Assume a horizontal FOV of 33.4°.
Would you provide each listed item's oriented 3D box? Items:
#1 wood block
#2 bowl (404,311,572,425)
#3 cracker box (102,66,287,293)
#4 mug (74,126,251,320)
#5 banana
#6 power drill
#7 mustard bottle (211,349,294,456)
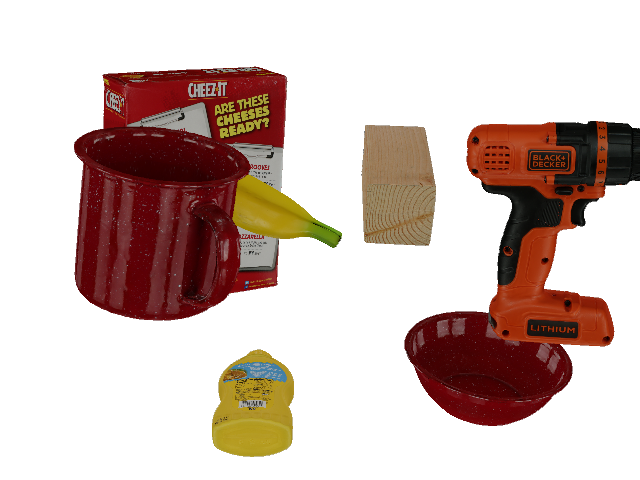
[{"bbox_3d":[0.106,-0.081,1.488,0.091,0.090,0.206,3,28,-1],"label":"wood block"},{"bbox_3d":[0.159,0.131,1.036,0.162,0.055,0.162,4,26,-2],"label":"bowl"},{"bbox_3d":[-0.121,-0.053,1.019,0.163,0.214,0.072,-8,21,-31],"label":"cracker box"},{"bbox_3d":[-0.081,-0.005,0.571,0.093,0.081,0.117,-11,30,-42],"label":"mug"},{"bbox_3d":[-0.060,-0.029,0.797,0.069,0.037,0.198,37,-5,-32],"label":"banana"},{"bbox_3d":[0.213,-0.008,0.888,0.184,0.188,0.057,3,18,11],"label":"power drill"},{"bbox_3d":[-0.082,0.193,1.343,0.096,0.058,0.191,-2,26,1],"label":"mustard bottle"}]
